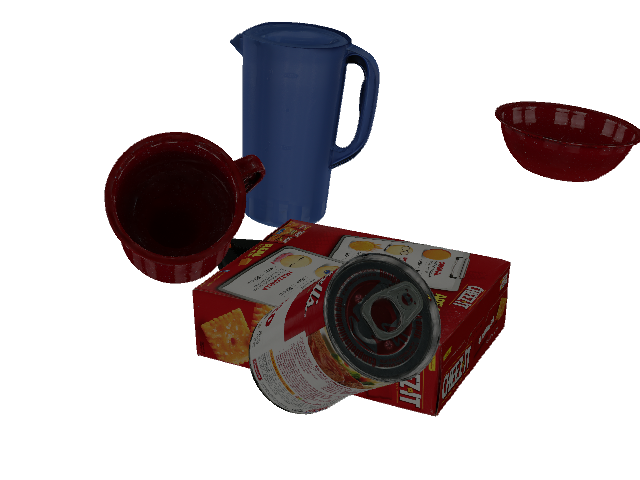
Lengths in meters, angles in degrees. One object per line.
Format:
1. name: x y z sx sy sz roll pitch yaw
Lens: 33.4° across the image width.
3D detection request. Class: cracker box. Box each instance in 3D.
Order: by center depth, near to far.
1. cracker box: 0.028 0.057 0.879 0.214 0.072 0.164 12 27 25

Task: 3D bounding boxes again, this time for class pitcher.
1. pitcher: -0.027 -0.141 1.325 0.144 0.243 0.149 -10 28 -30

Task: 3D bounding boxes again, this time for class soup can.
1. soup can: 0.010 0.054 0.582 0.068 0.068 0.102 0 -18 -28

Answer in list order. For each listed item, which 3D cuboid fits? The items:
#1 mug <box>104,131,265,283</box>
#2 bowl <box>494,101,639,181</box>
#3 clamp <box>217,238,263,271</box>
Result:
1. mug: -0.090 -0.024 0.743 0.117 0.093 0.081 -33 -9 -15
2. bowl: 0.269 -0.106 1.179 0.162 0.055 0.162 6 23 -3
3. clamp: -0.033 0.049 1.086 0.210 0.036 0.164 18 37 26
